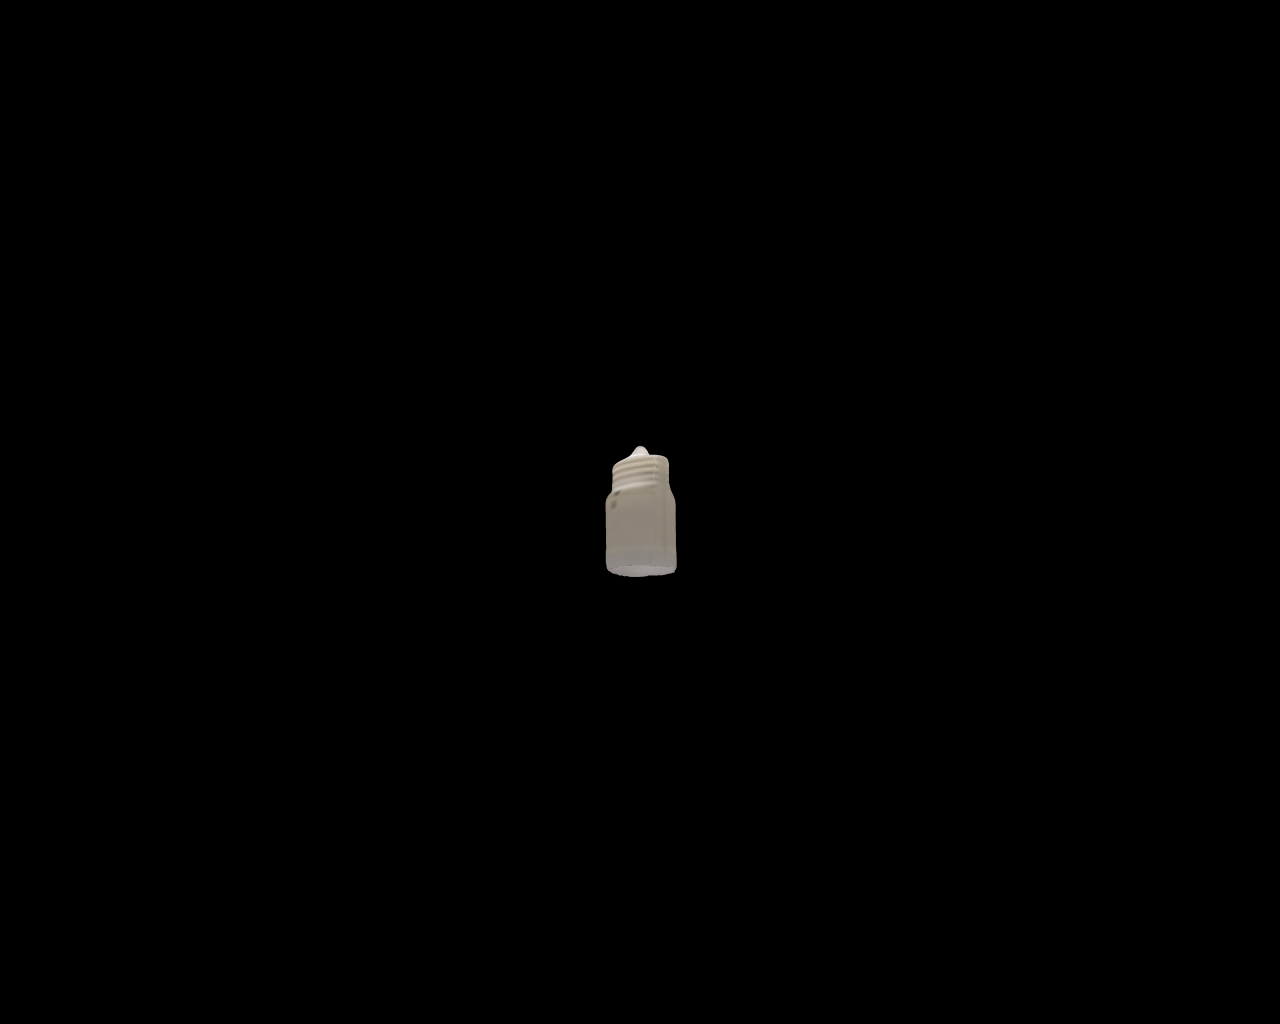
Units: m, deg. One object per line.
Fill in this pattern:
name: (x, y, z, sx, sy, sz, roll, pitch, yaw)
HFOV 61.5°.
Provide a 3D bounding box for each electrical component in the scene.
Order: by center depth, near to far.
electrical component: (0.001, -0.003, 0.650, 0.043, 0.081, 0.043, 0, -12, 0)
